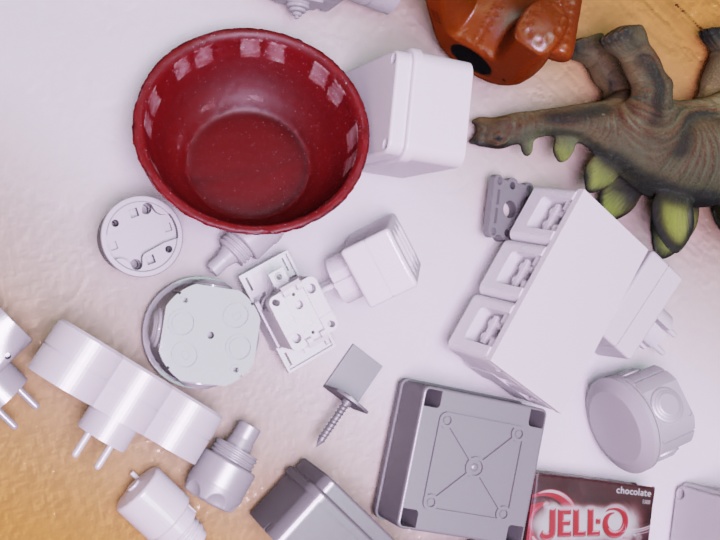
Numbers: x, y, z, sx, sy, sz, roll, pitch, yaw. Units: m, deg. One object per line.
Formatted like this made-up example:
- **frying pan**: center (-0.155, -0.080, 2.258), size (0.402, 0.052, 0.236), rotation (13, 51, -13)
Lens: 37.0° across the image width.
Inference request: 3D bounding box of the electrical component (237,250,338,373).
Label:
- **electrical component**: center (-0.049, 0.031, 0.774), size (0.042, 0.064, 0.081), rotation (-30, 100, -17)

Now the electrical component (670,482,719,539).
- **electrical component**: center (0.309, 0.238, 0.880), size (0.056, 0.109, 0.108), rotation (10, 86, -22)

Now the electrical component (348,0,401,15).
- **electrical component**: center (0.038, -0.259, 0.813), size (0.074, 0.052, 0.138), rotation (16, 84, -19)

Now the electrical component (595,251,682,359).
- **electrical component**: center (0.231, 0.039, 0.885), size (0.076, 0.047, 0.083), rotation (40, 76, -17)

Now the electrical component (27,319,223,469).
- **electrical component**: center (-0.165, 0.098, 0.725), size (0.138, 0.052, 0.073), rotation (38, 77, -32)

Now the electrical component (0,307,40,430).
- **electrical component**: center (-0.248, 0.071, 0.712), size (0.077, 0.043, 0.079), rotation (-45, 104, -15)

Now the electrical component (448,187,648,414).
- **electrical component**: center (0.145, 0.021, 0.840), size (0.089, 0.062, 0.150), rotation (37, 78, -31)

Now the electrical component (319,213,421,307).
- **electrical component**: center (0.000, 0.000, 0.796), size (0.077, 0.065, 0.047), rotation (-26, 99, 11)

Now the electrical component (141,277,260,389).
- **electrical component**: center (-0.111, 0.045, 0.758), size (0.080, 0.051, 0.080), rotation (0, 90, -20)

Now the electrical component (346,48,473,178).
- **electrical component**: center (0.028, -0.110, 0.777), size (0.057, 0.113, 0.078), rotation (7, 87, -23)

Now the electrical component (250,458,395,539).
- **electrical component**: center (-0.016, 0.197, 0.778), size (0.057, 0.078, 0.113), rotation (-46, 104, -11)

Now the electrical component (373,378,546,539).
- **electrical component**: center (0.076, 0.146, 0.823), size (0.109, 0.056, 0.108), rotation (13, 85, -20)

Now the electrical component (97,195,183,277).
- **electrical component**: center (-0.154, -0.023, 0.744), size (0.055, 0.047, 0.055), rotation (0, 90, -20)

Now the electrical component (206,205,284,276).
- **electrical component**: center (-0.085, -0.020, 0.777), size (0.061, 0.035, 0.035), rotation (-44, 104, -13)

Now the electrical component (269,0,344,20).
- **electrical component**: center (-0.038, -0.232, 0.780), size (0.062, 0.061, 0.096), rotation (7, 87, -20)

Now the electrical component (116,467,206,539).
- **electrical component**: center (-0.135, 0.174, 0.754), size (0.040, 0.040, 0.078), rotation (-46, 104, -14)

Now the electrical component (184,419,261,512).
- **electrical component**: center (-0.094, 0.138, 0.768), size (0.043, 0.043, 0.062), rotation (33, 77, -17)

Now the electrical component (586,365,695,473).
- **electrical component**: center (0.224, 0.118, 0.866), size (0.051, 0.080, 0.080), rotation (-17, 96, -25)
